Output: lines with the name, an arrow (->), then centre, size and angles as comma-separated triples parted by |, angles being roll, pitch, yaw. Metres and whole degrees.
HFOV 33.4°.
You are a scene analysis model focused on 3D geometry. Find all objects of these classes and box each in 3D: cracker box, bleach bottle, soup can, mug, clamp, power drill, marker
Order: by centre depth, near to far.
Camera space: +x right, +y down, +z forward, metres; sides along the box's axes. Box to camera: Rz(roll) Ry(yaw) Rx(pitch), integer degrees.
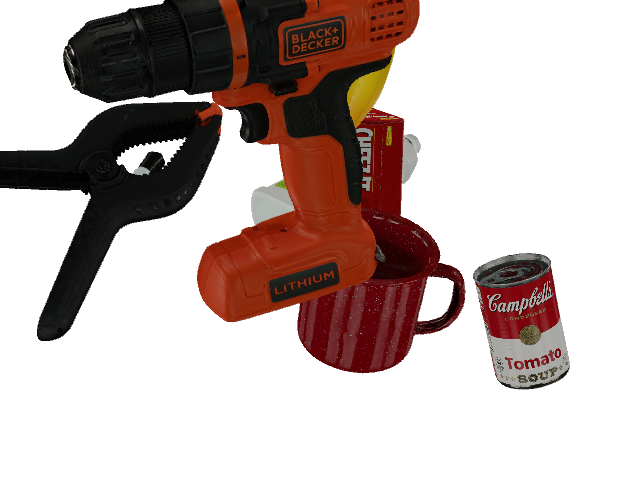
power drill -> -0.035, -0.048, 0.568 | 0.184, 0.188, 0.057 | -15, 39, -19
mug -> 0.040, 0.036, 0.728 | 0.117, 0.081, 0.093 | 5, 32, -6
clamp -> -0.149, -0.031, 0.739 | 0.209, 0.165, 0.036 | -26, -23, -23
soup can -> 0.177, 0.071, 0.939 | 0.068, 0.102, 0.068 | -13, 17, 4
marker -> -0.174, -0.041, 0.960 | 0.020, 0.020, 0.121 | 0, 39, 29
cracker box -> 0.024, -0.059, 1.118 | 0.072, 0.164, 0.214 | -2, 13, -12
bleach bottle -> 0.034, -0.076, 1.354 | 0.103, 0.068, 0.250 | 25, 43, 34

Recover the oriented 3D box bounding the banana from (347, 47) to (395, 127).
banana -> 0.020, -0.173, 0.742 | 0.070, 0.198, 0.037 | -17, -13, 10
